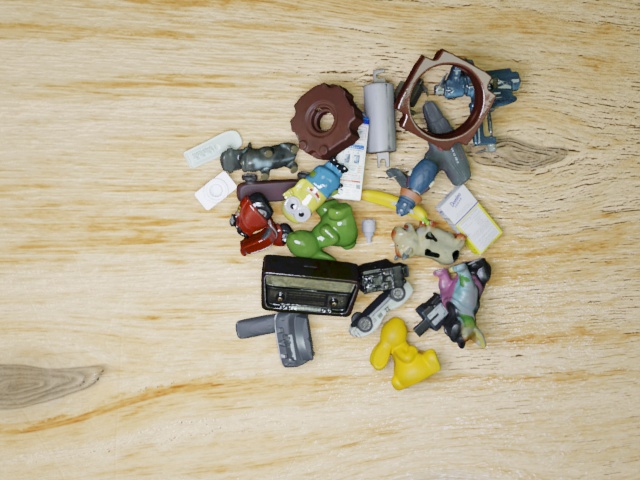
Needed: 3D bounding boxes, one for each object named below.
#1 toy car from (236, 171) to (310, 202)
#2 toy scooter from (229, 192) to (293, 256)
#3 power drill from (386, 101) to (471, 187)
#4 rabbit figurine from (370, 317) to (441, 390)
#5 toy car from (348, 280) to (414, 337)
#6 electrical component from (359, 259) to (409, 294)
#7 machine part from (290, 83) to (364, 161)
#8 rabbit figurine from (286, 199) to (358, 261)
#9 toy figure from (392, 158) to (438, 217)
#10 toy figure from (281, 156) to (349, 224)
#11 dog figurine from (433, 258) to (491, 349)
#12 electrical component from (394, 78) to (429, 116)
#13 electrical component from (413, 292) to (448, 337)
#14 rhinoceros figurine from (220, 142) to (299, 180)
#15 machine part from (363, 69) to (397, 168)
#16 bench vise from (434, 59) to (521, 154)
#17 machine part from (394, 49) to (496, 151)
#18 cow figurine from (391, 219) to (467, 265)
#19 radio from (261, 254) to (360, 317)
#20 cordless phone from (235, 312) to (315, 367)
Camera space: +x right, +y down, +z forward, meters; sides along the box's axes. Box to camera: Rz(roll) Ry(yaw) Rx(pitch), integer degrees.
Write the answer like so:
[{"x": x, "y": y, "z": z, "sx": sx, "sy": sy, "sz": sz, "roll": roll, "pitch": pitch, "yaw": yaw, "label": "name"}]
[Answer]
[{"x": -0.102, "y": -0.121, "z": 1.306, "sx": 0.202, "sy": 0.053, "sz": 0.089, "roll": -6, "pitch": 111, "yaw": -14, "label": "toy car"}, {"x": -0.155, "y": -0.025, "z": 1.275, "sx": 0.135, "sy": 0.075, "sz": 0.183, "roll": -32, "pitch": 136, "yaw": 6, "label": "toy scooter"}, {"x": 0.271, "y": -0.213, "z": 1.385, "sx": 0.207, "sy": 0.086, "sz": 0.232, "roll": -40, "pitch": 102, "yaw": -15, "label": "power drill"}, {"x": 0.206, "y": 0.289, "z": 1.397, "sx": 0.162, "sy": 0.122, "sz": 0.173, "roll": -24, "pitch": 85, "yaw": -1, "label": "rabbit figurine"}, {"x": 0.153, "y": 0.175, "z": 1.379, "sx": 0.202, "sy": 0.073, "sz": 0.056, "roll": -43, "pitch": 101, "yaw": -7, "label": "toy car"}, {"x": 0.153, "y": 0.088, "z": 1.352, "sx": 0.134, "sy": 0.115, "sz": 0.058, "roll": -11, "pitch": 101, "yaw": -13, "label": "electrical component"}, {"x": 0.013, "y": -0.281, "z": 1.271, "sx": 0.180, "sy": 0.056, "sz": 0.179, "roll": -1, "pitch": 87, "yaw": 27, "label": "machine part"}, {"x": -0.003, "y": -0.004, "z": 1.312, "sx": 0.170, "sy": 0.121, "sz": 0.158, "roll": -25, "pitch": 118, "yaw": -18, "label": "rabbit figurine"}, {"x": 0.233, "y": -0.123, "z": 1.308, "sx": 0.057, "sy": 0.064, "sz": 0.154, "roll": 32, "pitch": 89, "yaw": -51, "label": "toy figure"}, {"x": -0.013, "y": -0.113, "z": 1.262, "sx": 0.082, "sy": 0.089, "sz": 0.180, "roll": 42, "pitch": 87, "yaw": 15, "label": "toy figure"}, {"x": 0.380, "y": 0.166, "z": 1.383, "sx": 0.191, "sy": 0.108, "sz": 0.219, "roll": -10, "pitch": 86, "yaw": -39, "label": "dog figurine"}, {"x": 0.229, "y": -0.362, "z": 1.367, "sx": 0.045, "sy": 0.078, "sz": 0.102, "roll": 32, "pitch": 79, "yaw": -54, "label": "electrical component"}, {"x": 0.293, "y": 0.205, "z": 1.429, "sx": 0.119, "sy": 0.048, "sz": 0.074, "roll": -45, "pitch": 103, "yaw": -7, "label": "electrical component"}, {"x": -0.139, "y": -0.195, "z": 1.266, "sx": 0.190, "sy": 0.112, "sz": 0.073, "roll": -12, "pitch": 125, "yaw": -25, "label": "rhinoceros figurine"}, {"x": 0.149, "y": -0.302, "z": 1.343, "sx": 0.079, "sy": 0.079, "sz": 0.243, "roll": -6, "pitch": 96, "yaw": -13, "label": "machine part"}, {"x": 0.410, "y": -0.343, "z": 1.384, "sx": 0.224, "sy": 0.129, "sz": 0.240, "roll": -6, "pitch": 91, "yaw": -10, "label": "bench vise"}, {"x": 0.294, "y": -0.331, "z": 1.280, "sx": 0.201, "sy": 0.087, "sz": 0.201, "roll": 25, "pitch": 107, "yaw": -7, "label": "machine part"}, {"x": 0.272, "y": 0.012, "z": 1.395, "sx": 0.195, "sy": 0.085, "sz": 0.127, "roll": 21, "pitch": 83, "yaw": -15, "label": "cow figurine"}, {"x": -0.027, "y": 0.112, "z": 1.282, "sx": 0.230, "sy": 0.073, "sz": 0.131, "roll": 7, "pitch": 129, "yaw": -4, "label": "radio"}, {"x": -0.111, "y": 0.247, "z": 1.329, "sx": 0.184, "sy": 0.089, "sz": 0.146, "roll": -9, "pitch": 97, "yaw": -2, "label": "cordless phone"}]
